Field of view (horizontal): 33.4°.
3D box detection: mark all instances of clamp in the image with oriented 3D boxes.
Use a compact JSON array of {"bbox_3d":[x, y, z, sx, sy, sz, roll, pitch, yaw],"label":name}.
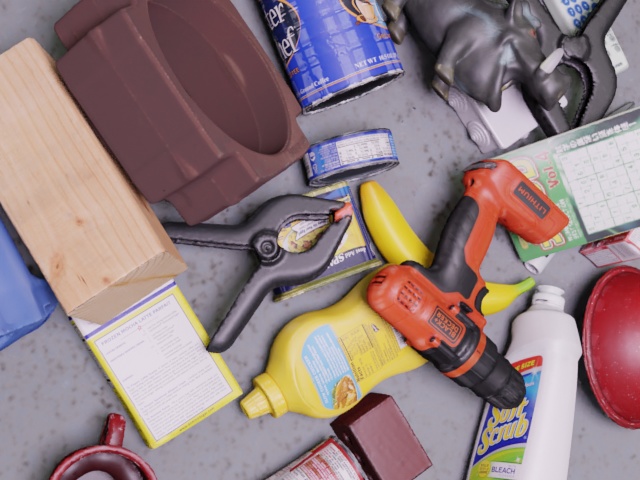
[{"bbox_3d":[-0.046,0.021,0.912,0.171,0.039,0.120,-18,88,-2],"label":"clamp"},{"bbox_3d":[0.228,-0.187,1.021,0.164,0.036,0.210,7,86,-8],"label":"clamp"}]

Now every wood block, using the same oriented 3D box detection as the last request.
[{"bbox_3d":[-0.203,-0.045,0.856,0.090,0.091,0.206,-33,79,-1],"label":"wood block"}]

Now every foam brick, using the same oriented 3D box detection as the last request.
[{"bbox_3d":[0.055,0.185,0.970,0.051,0.053,0.078,-32,93,-18],"label":"foam brick"}]

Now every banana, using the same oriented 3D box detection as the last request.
[{"bbox_3d":[0.109,0.021,1.014,0.197,0.037,0.069,31,72,-13],"label":"banana"}]

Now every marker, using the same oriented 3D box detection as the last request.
[{"bbox_3d":[0.247,-0.015,1.070,0.020,0.020,0.121,44,73,-8],"label":"marker"}]

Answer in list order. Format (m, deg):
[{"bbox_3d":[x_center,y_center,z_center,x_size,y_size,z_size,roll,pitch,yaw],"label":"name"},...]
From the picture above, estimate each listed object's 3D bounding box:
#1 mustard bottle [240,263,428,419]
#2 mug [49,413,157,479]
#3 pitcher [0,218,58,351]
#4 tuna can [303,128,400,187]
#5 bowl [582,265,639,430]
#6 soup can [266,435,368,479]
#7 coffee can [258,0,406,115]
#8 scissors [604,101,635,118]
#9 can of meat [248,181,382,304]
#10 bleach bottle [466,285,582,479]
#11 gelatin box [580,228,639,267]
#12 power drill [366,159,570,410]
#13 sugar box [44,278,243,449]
[{"bbox_3d":[0.013,0.105,0.962,0.191,0.058,0.096,-30,109,-18],"label":"mustard bottle"},{"bbox_3d":[-0.181,0.201,0.879,0.093,0.082,0.117,10,81,-16],"label":"mug"},{"bbox_3d":[-0.328,-0.010,0.837,0.149,0.145,0.243,-23,86,-59],"label":"pitcher"},{"bbox_3d":[0.028,-0.075,0.974,0.086,0.086,0.034,-12,85,-18],"label":"tuna can"},{"bbox_3d":[0.323,0.102,1.031,0.161,0.055,0.162,7,80,-40],"label":"bowl"},{"bbox_3d":[-0.013,0.227,0.936,0.102,0.069,0.068,-31,93,-17],"label":"soup can"},{"bbox_3d":[0.005,-0.197,0.972,0.102,0.103,0.140,-22,91,-18],"label":"coffee can"},{"bbox_3d":[0.254,-0.068,1.079,0.201,0.016,0.096,-20,87,-17],"label":"scissors"},{"bbox_3d":[-0.006,0.001,0.970,0.102,0.057,0.084,-20,88,-18],"label":"can of meat"},{"bbox_3d":[0.191,0.166,1.001,0.068,0.103,0.251,23,69,-29],"label":"bleach bottle"},{"bbox_3d":[0.303,-0.014,1.051,0.030,0.089,0.073,39,74,-7],"label":"gelatin box"},{"bbox_3d":[0.150,0.036,0.959,0.184,0.057,0.187,41,68,-21],"label":"power drill"},{"bbox_3d":[-0.153,0.083,0.922,0.093,0.048,0.176,-31,90,-18],"label":"sugar box"}]
